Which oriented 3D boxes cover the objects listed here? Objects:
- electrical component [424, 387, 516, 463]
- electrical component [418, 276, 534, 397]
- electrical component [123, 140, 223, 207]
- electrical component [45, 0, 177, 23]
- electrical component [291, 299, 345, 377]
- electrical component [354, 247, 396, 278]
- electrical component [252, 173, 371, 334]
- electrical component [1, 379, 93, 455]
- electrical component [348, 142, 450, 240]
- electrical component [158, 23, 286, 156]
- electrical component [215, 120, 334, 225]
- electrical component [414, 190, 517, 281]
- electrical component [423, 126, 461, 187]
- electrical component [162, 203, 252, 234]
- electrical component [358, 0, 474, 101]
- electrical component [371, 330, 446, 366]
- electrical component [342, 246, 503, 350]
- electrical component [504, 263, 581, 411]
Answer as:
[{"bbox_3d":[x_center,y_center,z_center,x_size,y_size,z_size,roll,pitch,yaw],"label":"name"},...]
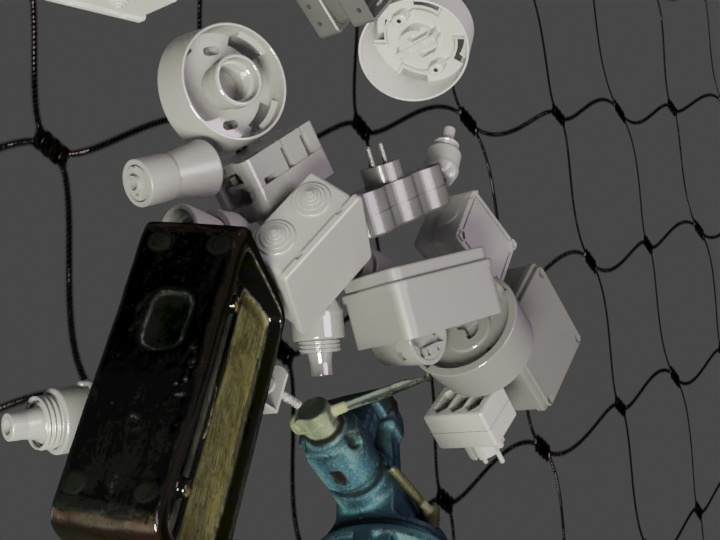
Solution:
[{"bbox_3d":[0.110,0.150,0.998,0.047,0.066,0.076,-49,118,-43],"label":"electrical component"},{"bbox_3d":[0.107,0.065,0.986,0.060,0.108,0.108,47,50,-40],"label":"electrical component"},{"bbox_3d":[-0.138,-0.068,0.777,0.065,0.044,0.044,-20,97,-45],"label":"electrical component"},{"bbox_3d":[-0.177,-0.231,0.759,0.100,0.048,0.099,2,81,-50],"label":"electrical component"},{"bbox_3d":[-0.033,0.055,0.869,0.043,0.043,0.062,-1,85,-50],"label":"electrical component"},{"bbox_3d":[0.000,0.000,0.920,0.062,0.043,0.043,22,65,-43],"label":"electrical component"},{"bbox_3d":[-0.040,-0.014,0.817,0.099,0.048,0.099,-49,156,-20],"label":"electrical component"},{"bbox_3d":[-0.192,0.095,0.675,0.062,0.048,0.048,-2,84,-42],"label":"electrical component"},{"bbox_3d":[0.022,-0.076,0.955,0.138,0.052,0.073,-26,102,-48],"label":"electrical component"},{"bbox_3d":[-0.107,-0.139,0.828,0.099,0.064,0.099,4,82,-36],"label":"electrical component"},{"bbox_3d":[-0.069,-0.072,0.850,0.089,0.050,0.055,-41,112,-46],"label":"electrical component"},{"bbox_3d":[0.102,-0.019,1.029,0.096,0.061,0.061,49,48,-32],"label":"electrical component"},{"bbox_3d":[0.082,-0.113,1.047,0.035,0.035,0.061,39,52,-37],"label":"electrical component"},{"bbox_3d":[-0.113,-0.024,0.791,0.055,0.045,0.045,7,77,-49],"label":"electrical component"},{"bbox_3d":[0.054,-0.211,0.991,0.099,0.099,0.064,53,40,-28],"label":"electrical component"},{"bbox_3d":[0.042,0.058,0.953,0.055,0.047,0.055,14,72,-47],"label":"electrical component"},{"bbox_3d":[0.051,0.022,0.881,0.113,0.078,0.057,-13,88,-38],"label":"electrical component"},{"bbox_3d":[0.164,0.069,1.086,0.108,0.056,0.108,57,45,-24],"label":"electrical component"}]
